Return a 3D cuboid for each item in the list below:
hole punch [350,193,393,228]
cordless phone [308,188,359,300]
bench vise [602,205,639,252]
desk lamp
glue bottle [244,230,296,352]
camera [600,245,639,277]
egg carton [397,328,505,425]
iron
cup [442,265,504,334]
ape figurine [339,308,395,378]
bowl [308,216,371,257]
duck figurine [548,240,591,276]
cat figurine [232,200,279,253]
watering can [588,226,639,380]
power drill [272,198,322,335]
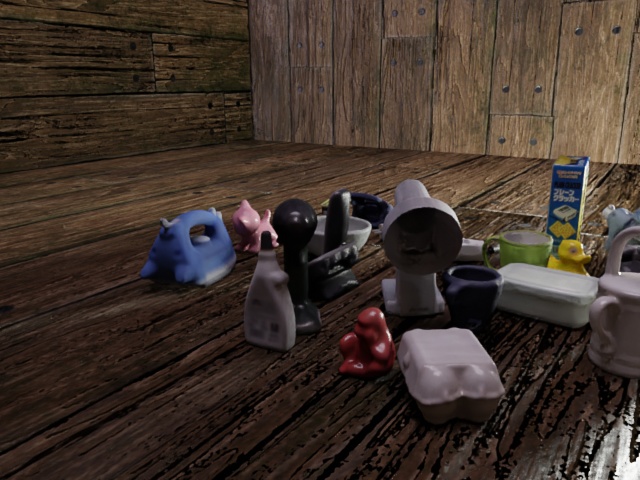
[{"bbox_3d":[0.132,-0.087,1.533,0.108,0.091,0.101,11,19,34],"label":"hole punch"},{"bbox_3d":[0.010,0.004,1.036,0.093,0.185,0.148,9,18,29],"label":"cordless phone"},{"bbox_3d":[0.675,-0.057,1.181,0.122,0.220,0.206,-14,21,-40],"label":"bench vise"},{"bbox_3d":[0.153,0.016,0.938,0.118,0.214,0.203,0,16,0],"label":"desk lamp"},{"bbox_3d":[-0.073,0.071,0.819,0.077,0.173,0.037,9,18,28],"label":"glue bottle"},{"bbox_3d":[0.554,0.055,1.001,0.137,0.101,0.143,-5,16,-15],"label":"camera"},{"bbox_3d":[0.152,0.159,0.694,0.107,0.069,0.150,-1,16,-4],"label":"egg carton"},{"bbox_3d":[-0.239,0.002,1.126,0.118,0.141,0.259,5,17,19],"label":"iron"},{"bbox_3d":[0.222,0.098,0.866,0.091,0.095,0.118,12,20,38],"label":"cup"},{"bbox_3d":[0.065,0.132,0.750,0.076,0.092,0.077,-7,17,-24],"label":"ape figurine"},{"bbox_3d":[0.029,-0.001,1.256,0.167,0.075,0.167,0,16,0],"label":"bowl"},{"bbox_3d":[0.468,0.040,1.084,0.078,0.086,0.104,-7,17,-24],"label":"duck figurine"},{"bbox_3d":[-0.152,-0.035,1.299,0.067,0.118,0.128,11,19,34],"label":"cat figurine"},{"bbox_3d":[0.426,0.074,0.764,0.100,0.194,0.173,13,21,40],"label":"watering can"},{"bbox_3d":[-0.036,0.033,0.887,0.075,0.208,0.229,-1,16,-4],"label":"power drill"}]
